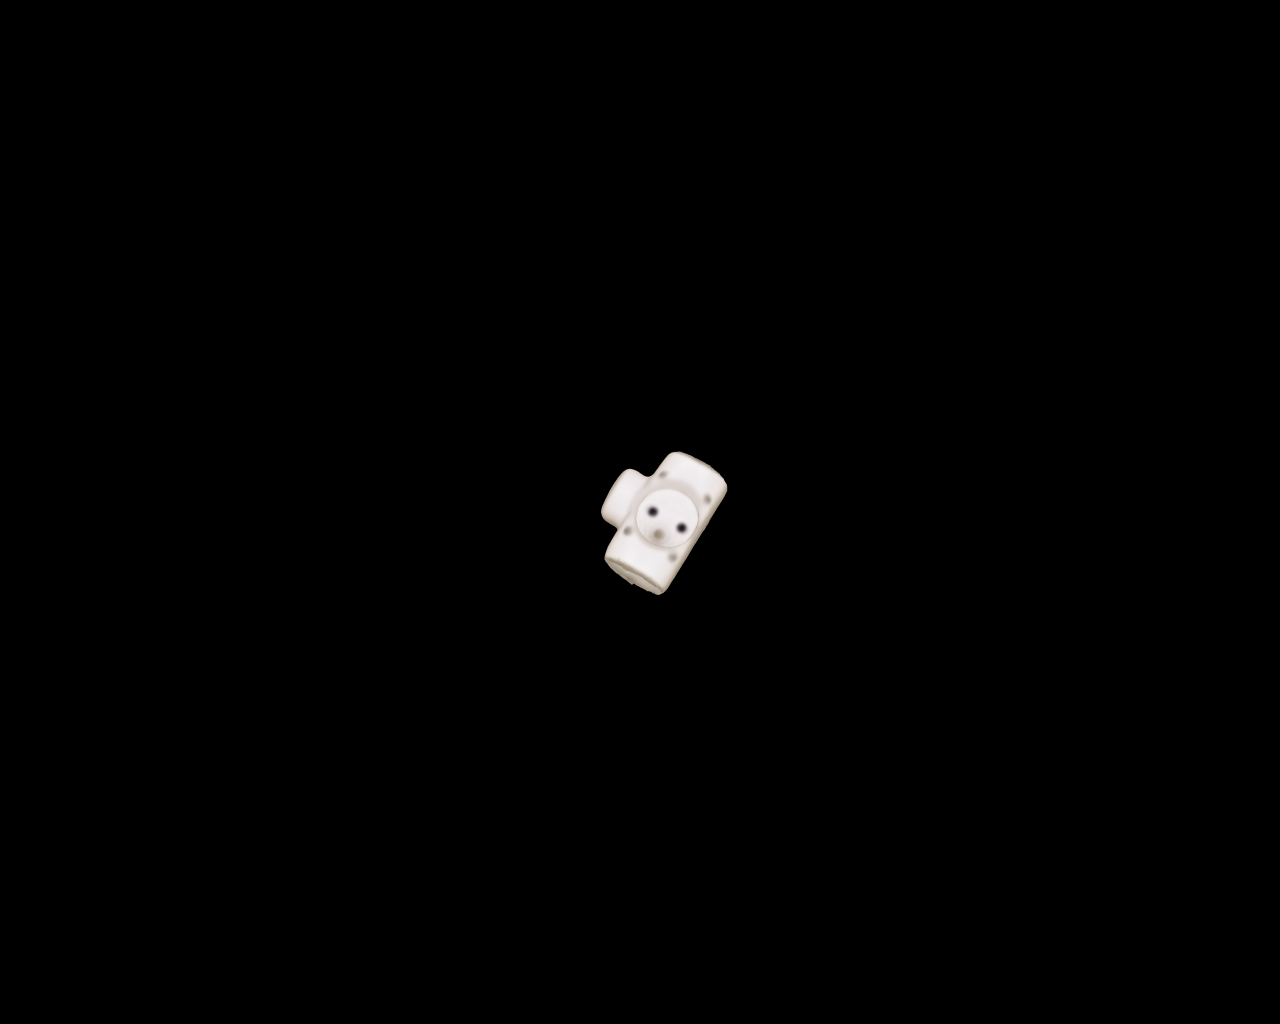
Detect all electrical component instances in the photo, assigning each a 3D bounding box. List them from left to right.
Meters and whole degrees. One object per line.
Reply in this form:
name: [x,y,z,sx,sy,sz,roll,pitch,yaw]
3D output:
electrical component: [0.001,-0.003,0.650,0.079,0.077,0.044,31,-11,7]
